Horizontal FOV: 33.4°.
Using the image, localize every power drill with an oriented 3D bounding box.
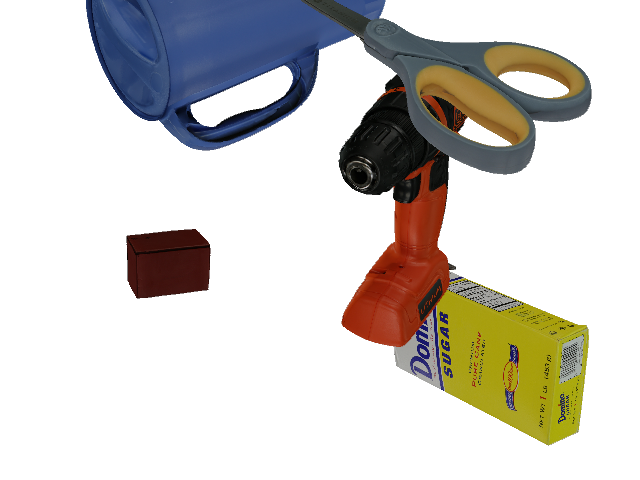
[{"bbox_3d":[0.058,-0.022,0.732,0.057,0.188,0.184,20,36,20],"label":"power drill"}]

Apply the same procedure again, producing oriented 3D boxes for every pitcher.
[{"bbox_3d":[-0.061,-0.189,0.907,0.242,0.149,0.145,-24,44,-29],"label":"pitcher"}]

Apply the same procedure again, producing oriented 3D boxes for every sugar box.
[{"bbox_3d":[0.135,0.089,0.881,0.048,0.093,0.176,-14,24,-40],"label":"sugar box"}]

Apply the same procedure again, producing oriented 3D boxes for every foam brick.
[{"bbox_3d":[-0.158,0.023,1.103,0.078,0.051,0.053,-6,22,-19],"label":"foam brick"}]

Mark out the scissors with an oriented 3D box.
[{"bbox_3d":[0.052,-0.099,0.524,0.096,0.016,0.202,-17,46,-20],"label":"scissors"}]
